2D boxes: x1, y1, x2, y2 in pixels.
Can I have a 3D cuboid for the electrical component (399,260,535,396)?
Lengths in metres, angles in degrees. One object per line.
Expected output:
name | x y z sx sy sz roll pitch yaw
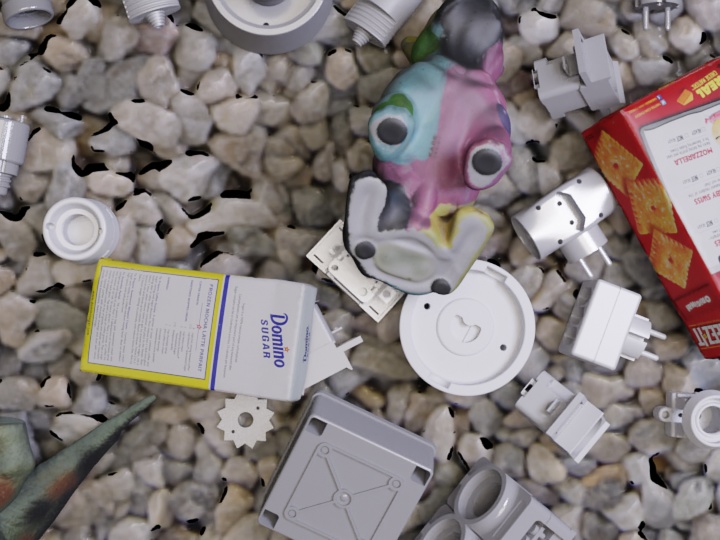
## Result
electrical component | 0.083 0.046 0.876 0.108 0.060 0.108 0 88 -3

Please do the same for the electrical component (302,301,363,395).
electrical component | -0.041 0.063 0.878 0.081 0.042 0.063 -27 89 -4

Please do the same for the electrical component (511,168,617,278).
electrical component | 0.179 -0.032 0.893 0.077 0.043 0.079 -33 90 -4

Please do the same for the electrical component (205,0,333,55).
electrical component | -0.075 -0.235 0.873 0.108 0.060 0.108 0 89 -3

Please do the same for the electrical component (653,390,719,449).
electrical component | 0.284 0.122 0.890 0.066 0.055 0.048 2 89 -4

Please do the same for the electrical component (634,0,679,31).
electrical component | 0.248 -0.238 0.900 0.083 0.047 0.075 0 89 -3

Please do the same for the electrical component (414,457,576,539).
electrical component | 0.084 0.232 0.851 0.062 0.089 0.150 41 87 -23

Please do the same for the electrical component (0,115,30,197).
electrical component | -0.292 -0.089 0.866 0.040 0.040 0.078 10 88 -3

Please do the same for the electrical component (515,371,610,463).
electrical component | 0.163 0.118 0.874 0.064 0.081 0.042 38 86 27

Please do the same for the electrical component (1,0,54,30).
electrical component | -0.274 -0.224 0.872 0.040 0.040 0.046 -16 84 -4

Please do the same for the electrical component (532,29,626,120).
electrical component | 0.178 -0.155 0.881 0.064 0.081 0.042 -15 63 22

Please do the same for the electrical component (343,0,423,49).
electrical component | 0.021 -0.218 0.887 0.043 0.043 0.081 37 87 -2

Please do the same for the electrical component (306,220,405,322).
electrical component | 0.000 0.000 0.871 0.081 0.064 0.042 42 85 -1

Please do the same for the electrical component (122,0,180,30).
electrical component | -0.176 -0.236 0.875 0.043 0.043 0.081 -18 90 -4

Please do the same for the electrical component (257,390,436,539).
electrical component | -0.010 0.169 0.855 0.109 0.056 0.108 26 106 -3

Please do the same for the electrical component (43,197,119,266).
electrical component | -0.225 -0.032 0.866 0.055 0.047 0.055 0 89 -4

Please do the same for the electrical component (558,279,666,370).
electrical component | 0.215 0.051 0.891 0.077 0.047 0.065 21 87 -3
